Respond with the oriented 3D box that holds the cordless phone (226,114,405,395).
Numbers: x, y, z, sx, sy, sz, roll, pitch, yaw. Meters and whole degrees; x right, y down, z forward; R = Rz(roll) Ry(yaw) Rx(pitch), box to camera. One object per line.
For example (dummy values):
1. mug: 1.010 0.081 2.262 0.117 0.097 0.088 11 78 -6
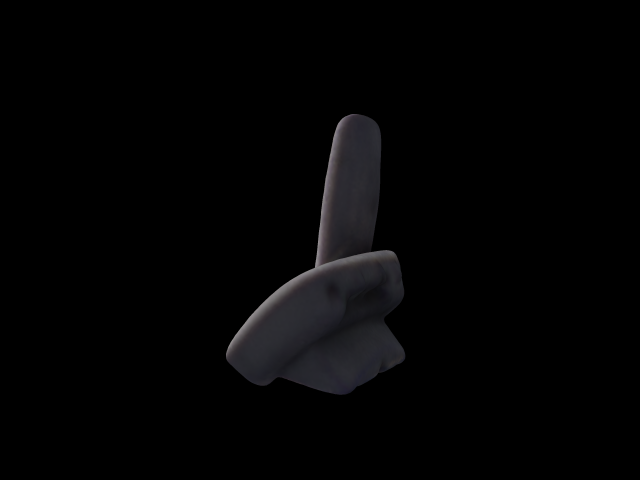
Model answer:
1. cordless phone: 0.004 0.001 0.400 0.094 0.185 0.148 1 4 24
